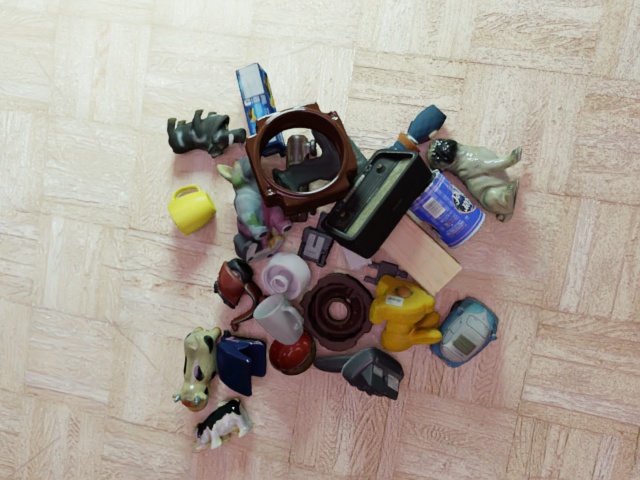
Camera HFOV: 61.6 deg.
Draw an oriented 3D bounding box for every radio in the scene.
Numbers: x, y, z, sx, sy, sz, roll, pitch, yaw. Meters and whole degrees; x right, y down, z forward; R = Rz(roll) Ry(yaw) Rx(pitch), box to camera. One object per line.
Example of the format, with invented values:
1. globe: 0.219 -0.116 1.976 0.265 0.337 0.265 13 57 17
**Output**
1. radio: 0.113 -0.081 1.102 0.229 0.131 0.073 -52 126 -11

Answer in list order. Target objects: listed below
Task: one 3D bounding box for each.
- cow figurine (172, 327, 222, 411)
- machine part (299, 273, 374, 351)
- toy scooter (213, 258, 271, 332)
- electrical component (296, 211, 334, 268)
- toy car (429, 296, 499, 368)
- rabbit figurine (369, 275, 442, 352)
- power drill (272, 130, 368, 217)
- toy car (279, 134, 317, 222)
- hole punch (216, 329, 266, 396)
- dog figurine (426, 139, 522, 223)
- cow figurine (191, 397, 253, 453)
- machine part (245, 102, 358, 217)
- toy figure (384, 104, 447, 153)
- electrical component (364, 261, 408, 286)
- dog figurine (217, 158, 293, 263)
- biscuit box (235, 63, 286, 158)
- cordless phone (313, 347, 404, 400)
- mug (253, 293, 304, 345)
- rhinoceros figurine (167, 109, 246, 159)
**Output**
1. cow figurine: -0.290 0.312 1.280 0.086 0.127 0.194 4 93 14
2. machine part: 0.043 0.162 1.239 0.179 0.056 0.179 1 94 11
3. toy scooter: -0.189 0.141 1.274 0.135 0.075 0.184 -43 91 13
4. electrical component: -0.003 -0.004 1.238 0.075 0.048 0.119 23 100 8
5. toy car: 0.311 0.208 1.168 0.109 0.103 0.161 41 99 6
6. rabbit figurine: 0.187 0.177 1.188 0.162 0.122 0.173 7 124 2
7. power drill: 0.015 -0.133 1.175 0.207 0.086 0.232 -30 97 -7
8. toy car: -0.052 -0.141 1.233 0.089 0.053 0.202 2 94 7
9. hole punch: -0.194 0.295 1.268 0.116 0.092 0.142 7 117 12
10. dog figurine: 0.323 -0.129 1.149 0.191 0.121 0.172 5 92 24
11. cow figurine: -0.254 0.455 1.315 0.167 0.068 0.098 -26 84 9
12. machine part: -0.038 -0.164 1.082 0.201 0.087 0.201 -18 80 -8
13. toy figure: 0.208 -0.224 1.172 0.057 0.064 0.154 34 109 -32
14. electrical component: 0.151 0.083 1.228 0.094 0.021 0.063 15 98 8
15. dog figurine: -0.163 -0.079 1.231 0.219 0.108 0.191 60 141 21
16. biscuit box: -0.133 -0.290 1.208 0.059 0.062 0.202 -17 79 12
17. cordless phone: 0.084 0.306 1.235 0.184 0.146 0.089 -11 53 40
18. mug: -0.078 0.181 1.207 0.110 0.081 0.107 -16 120 36
19. rhinoceros figurine: -0.267 -0.245 1.254 0.190 0.073 0.112 -5 93 12
